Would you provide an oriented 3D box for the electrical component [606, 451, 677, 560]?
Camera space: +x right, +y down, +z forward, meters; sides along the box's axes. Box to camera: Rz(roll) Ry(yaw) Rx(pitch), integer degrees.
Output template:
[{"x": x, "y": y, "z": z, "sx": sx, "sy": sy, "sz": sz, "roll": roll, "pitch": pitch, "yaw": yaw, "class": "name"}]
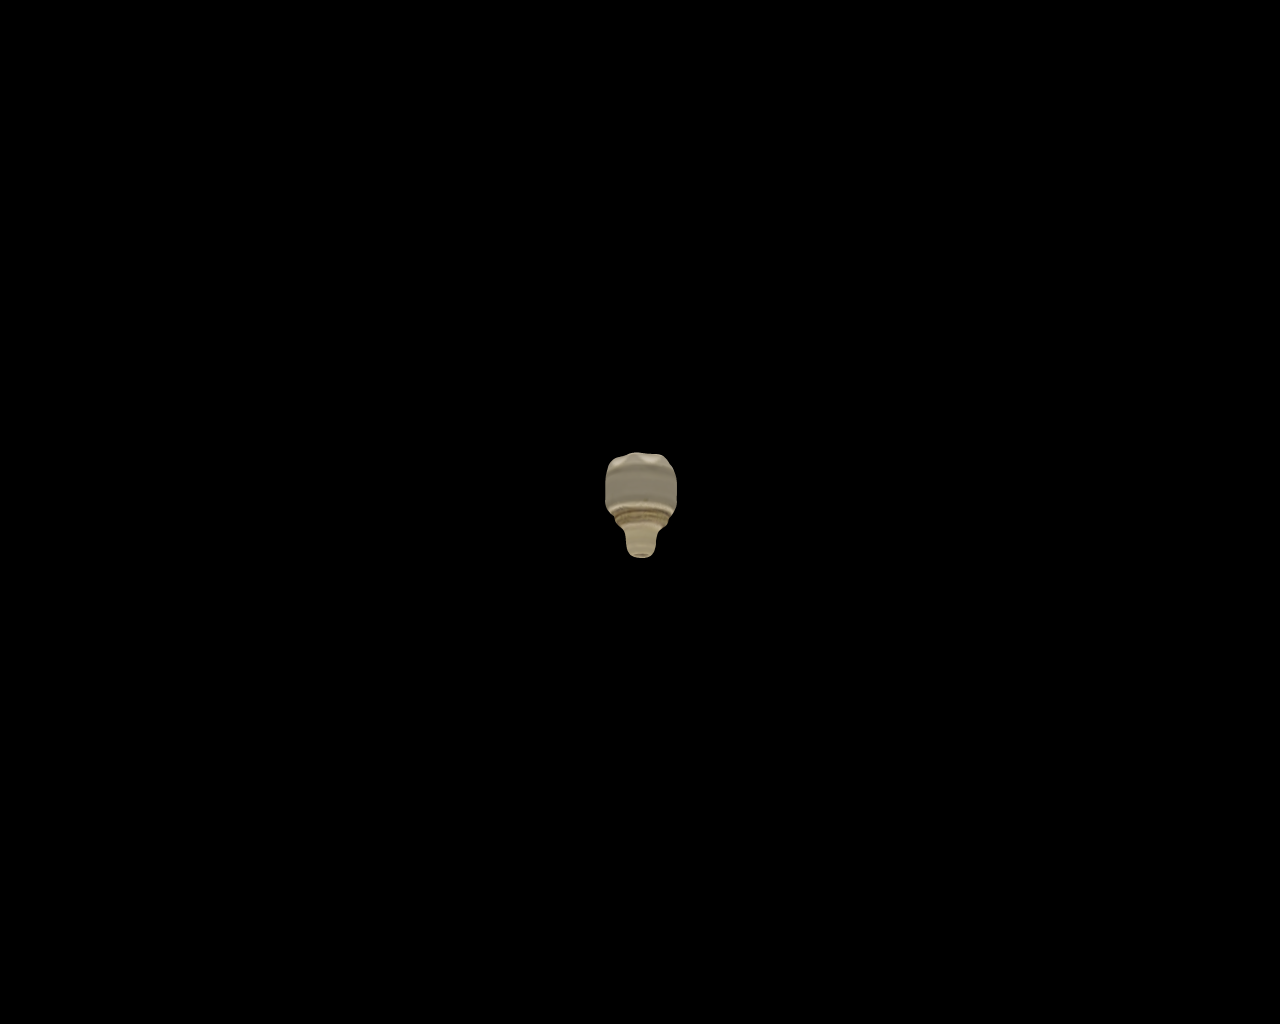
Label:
[{"x": 0.001, "y": -0.003, "z": 0.650, "sx": 0.043, "sy": 0.062, "sz": 0.043, "roll": 0, "pitch": -16, "yaw": 0, "class": "electrical component"}]
